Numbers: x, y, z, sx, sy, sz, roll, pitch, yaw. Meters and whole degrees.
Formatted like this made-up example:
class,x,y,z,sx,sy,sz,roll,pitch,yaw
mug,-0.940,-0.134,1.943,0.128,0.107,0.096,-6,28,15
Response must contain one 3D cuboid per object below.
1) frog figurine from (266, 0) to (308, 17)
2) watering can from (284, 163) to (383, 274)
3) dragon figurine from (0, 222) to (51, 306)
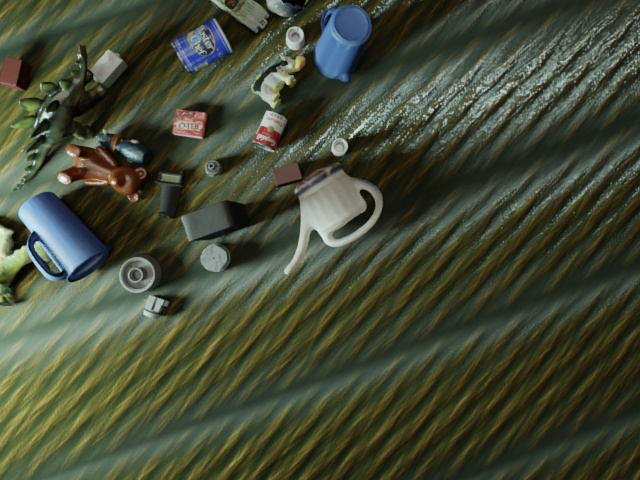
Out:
class,x,y,z,sx,sy,sz,roll,pitch,yaw
frog figurine,-0.113,-0.721,1.487,0.161,0.122,0.137,31,98,35
watering can,0.004,-0.072,1.440,0.348,0.103,0.225,-32,88,-3
dragon figurine,-0.937,0.060,1.429,0.410,0.120,0.247,-2,71,-3
